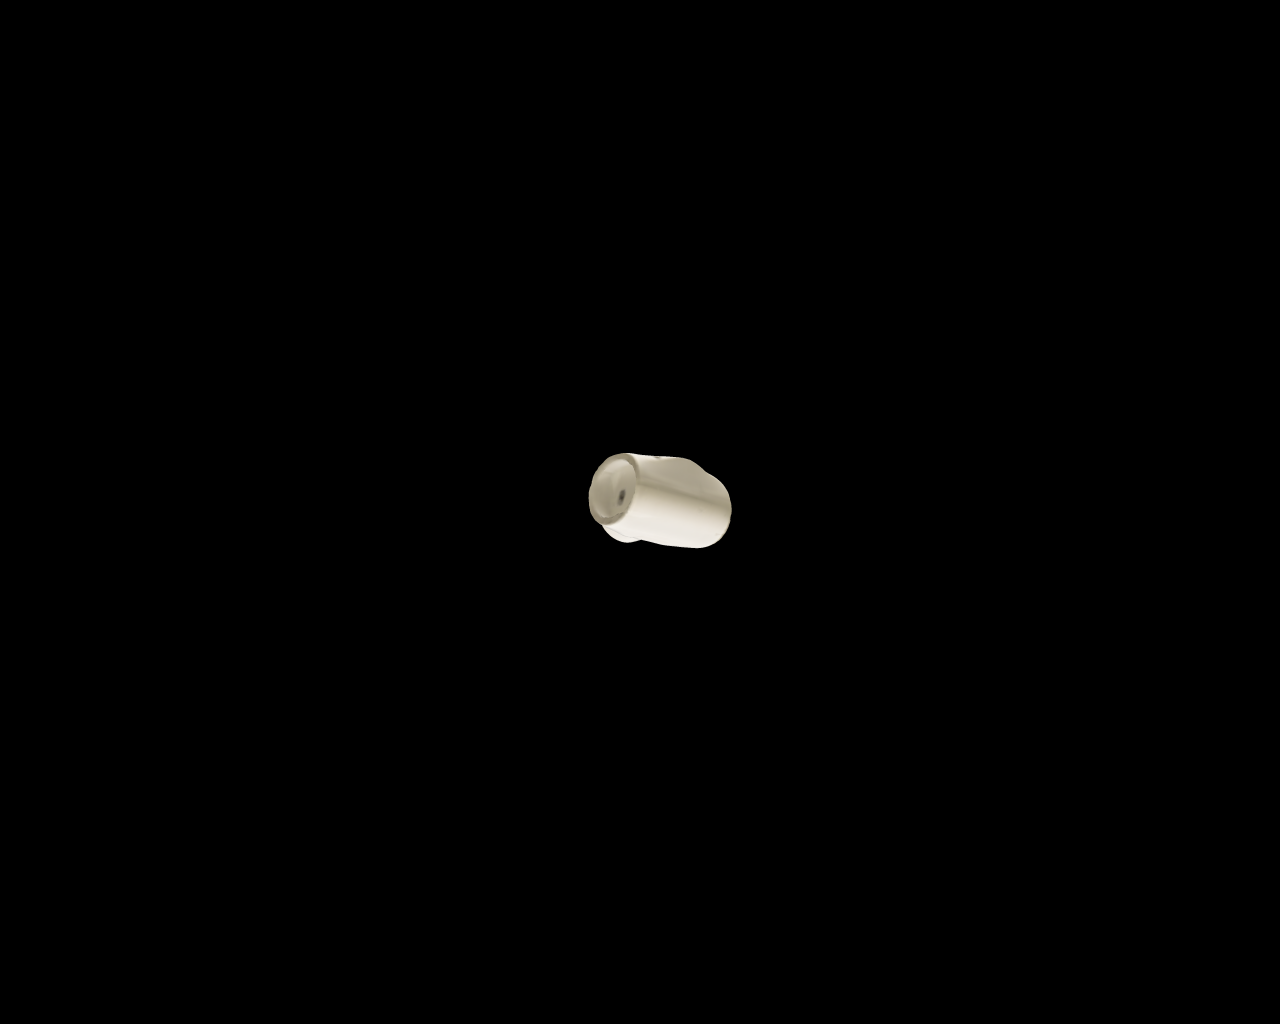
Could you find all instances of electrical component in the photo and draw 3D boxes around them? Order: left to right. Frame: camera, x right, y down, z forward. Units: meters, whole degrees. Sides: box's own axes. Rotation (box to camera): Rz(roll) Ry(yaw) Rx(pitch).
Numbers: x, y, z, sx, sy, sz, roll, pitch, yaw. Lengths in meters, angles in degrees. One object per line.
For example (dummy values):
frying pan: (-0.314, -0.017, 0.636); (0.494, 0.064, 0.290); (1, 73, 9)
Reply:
electrical component: (0.001, -0.003, 0.650); (0.077, 0.043, 0.079); (14, -21, -40)
